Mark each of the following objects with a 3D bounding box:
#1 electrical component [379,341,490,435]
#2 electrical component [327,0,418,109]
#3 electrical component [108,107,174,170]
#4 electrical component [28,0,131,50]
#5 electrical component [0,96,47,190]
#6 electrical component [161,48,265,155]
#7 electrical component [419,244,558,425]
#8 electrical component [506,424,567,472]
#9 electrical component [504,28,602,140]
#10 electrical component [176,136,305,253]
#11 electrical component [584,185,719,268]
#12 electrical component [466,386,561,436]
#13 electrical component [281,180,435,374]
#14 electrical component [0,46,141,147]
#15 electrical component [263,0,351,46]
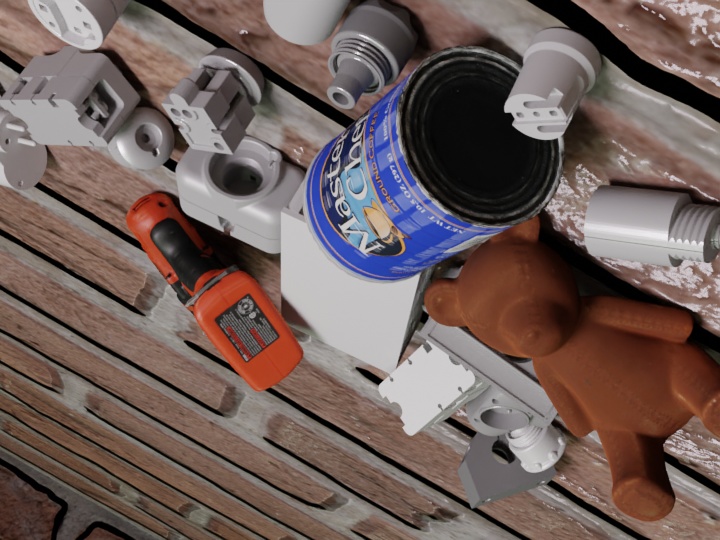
[{"bbox_3d":[0.069,0.085,0.864,0.089,0.056,0.050,-47,70,37],"label":"electrical component"},{"bbox_3d":[0.003,-0.118,0.604,0.043,0.062,0.043,23,154,12],"label":"electrical component"},{"bbox_3d":[-0.177,-0.100,0.842,0.048,0.048,0.062,42,158,-26],"label":"electrical component"},{"bbox_3d":[-0.178,-0.179,0.694,0.055,0.047,0.055,23,154,12],"label":"electrical component"},{"bbox_3d":[-0.311,-0.121,0.927,0.074,0.052,0.138,15,151,27],"label":"electrical component"},{"bbox_3d":[-0.095,-0.114,0.719,0.048,0.055,0.066,11,149,32],"label":"electrical component"},{"bbox_3d":[0.109,0.047,0.796,0.121,0.078,0.063,35,175,-14],"label":"electrical component"},{"bbox_3d":[0.151,0.147,0.963,0.062,0.048,0.048,47,149,-20],"label":"electrical component"},{"bbox_3d":[0.100,-0.097,0.564,0.040,0.046,0.040,23,154,12],"label":"electrical component"},{"bbox_3d":[-0.088,-0.061,0.810,0.095,0.053,0.059,25,154,8],"label":"electrical component"},{"bbox_3d":[0.177,-0.024,0.624,0.081,0.043,0.043,10,148,34],"label":"electrical component"},{"bbox_3d":[0.139,0.110,0.903,0.079,0.044,0.077,17,146,-9],"label":"electrical component"},{"bbox_3d":[0.000,0.000,0.826,0.105,0.060,0.186,25,154,8],"label":"electrical component"},{"bbox_3d":[-0.216,-0.131,0.810,0.089,0.055,0.050,7,147,38],"label":"electrical component"},{"bbox_3d":[-0.038,-0.168,0.576,0.079,0.043,0.077,31,154,-5],"label":"electrical component"}]
